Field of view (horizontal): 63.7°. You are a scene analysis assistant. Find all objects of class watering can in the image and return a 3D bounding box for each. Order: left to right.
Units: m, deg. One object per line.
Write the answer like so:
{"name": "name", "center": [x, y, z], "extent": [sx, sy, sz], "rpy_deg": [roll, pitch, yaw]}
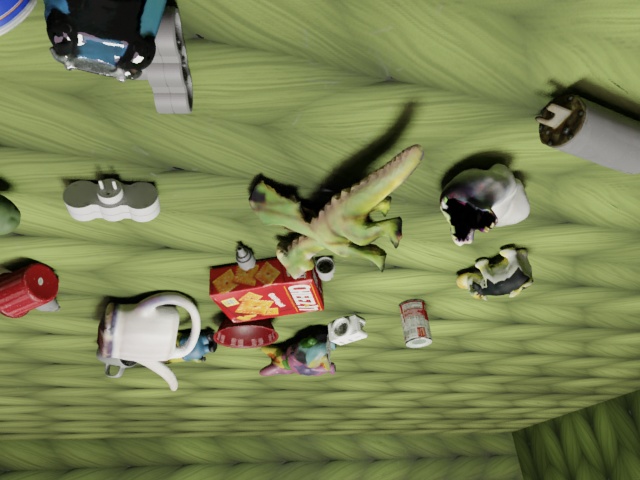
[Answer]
{"name": "watering can", "center": [-0.407, 0.249, 1.216], "extent": [0.224, 0.106, 0.340], "rpy_deg": [8, 125, -19]}

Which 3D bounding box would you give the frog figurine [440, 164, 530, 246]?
{"name": "frog figurine", "center": [0.282, -0.072, 0.854], "extent": [0.161, 0.124, 0.134], "rpy_deg": [-31, 151, -30]}

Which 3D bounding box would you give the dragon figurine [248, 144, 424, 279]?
{"name": "dragon figurine", "center": [0.003, -0.042, 0.842], "extent": [0.243, 0.125, 0.401], "rpy_deg": [7, 147, -4]}
